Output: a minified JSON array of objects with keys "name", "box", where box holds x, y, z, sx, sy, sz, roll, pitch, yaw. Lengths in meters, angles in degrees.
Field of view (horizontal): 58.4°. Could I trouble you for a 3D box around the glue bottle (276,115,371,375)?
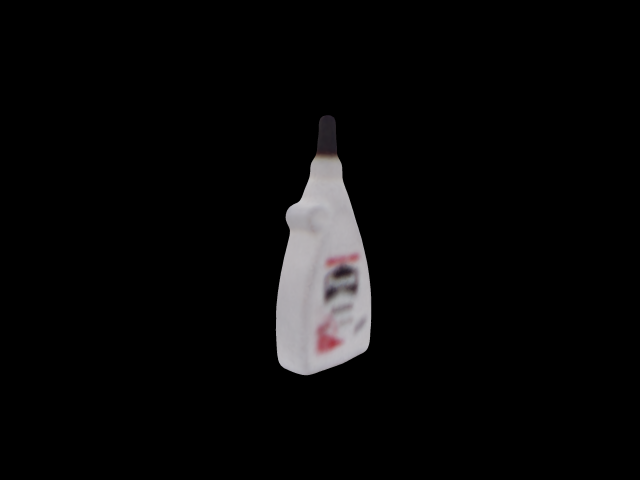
[{"name":"glue bottle","box":[0.004,0.001,0.400,0.037,0.173,0.078,8,13,39]}]
